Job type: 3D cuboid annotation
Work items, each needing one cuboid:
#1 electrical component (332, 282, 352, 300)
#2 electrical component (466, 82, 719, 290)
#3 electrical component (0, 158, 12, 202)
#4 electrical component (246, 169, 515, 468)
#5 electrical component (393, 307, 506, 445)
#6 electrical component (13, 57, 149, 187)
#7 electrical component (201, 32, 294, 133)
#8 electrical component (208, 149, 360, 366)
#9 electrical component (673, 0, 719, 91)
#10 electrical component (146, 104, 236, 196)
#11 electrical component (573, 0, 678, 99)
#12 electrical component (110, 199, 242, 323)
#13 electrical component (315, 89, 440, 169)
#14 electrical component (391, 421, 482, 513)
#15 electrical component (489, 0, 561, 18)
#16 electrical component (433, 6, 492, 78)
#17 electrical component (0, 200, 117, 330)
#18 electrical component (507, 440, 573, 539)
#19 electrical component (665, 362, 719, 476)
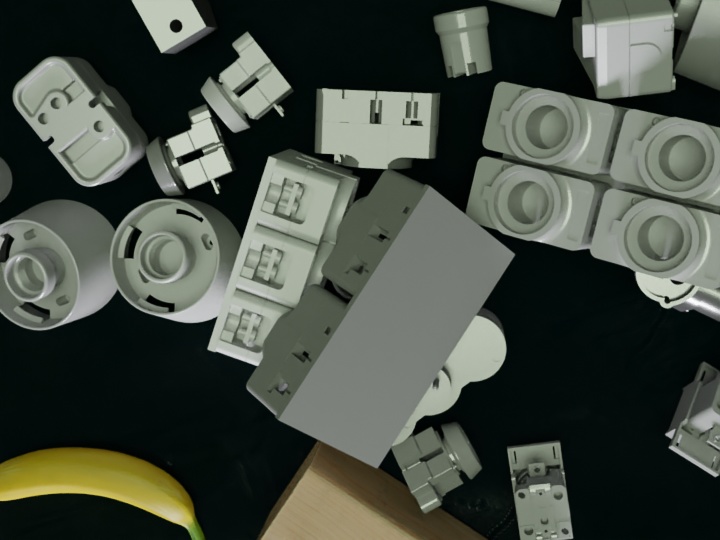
[{"bbox_3d":[0.000,0.000,0.829,0.040,0.046,0.040,1,100,5],"label":"electrical component"},{"bbox_3d":[0.177,-0.062,0.757,0.186,0.060,0.105,18,101,26],"label":"electrical component"},{"bbox_3d":[-0.307,-0.067,0.831,0.043,0.081,0.043,1,100,6],"label":"electrical component"},{"bbox_3d":[0.013,0.034,0.773,0.105,0.060,0.186,34,89,-40],"label":"electrical component"},{"bbox_3d":[0.052,0.086,0.826,0.138,0.073,0.052,-38,94,11],"label":"electrical component"},{"bbox_3d":[-0.211,-0.114,0.824,0.054,0.059,0.095,-38,95,11],"label":"electrical component"},{"bbox_3d":[-0.086,-0.137,0.815,0.055,0.048,0.066,-38,94,3],"label":"electrical component"},{"bbox_3d":[-0.054,-0.008,0.811,0.062,0.089,0.150,20,101,3],"label":"electrical component"},{"bbox_3d":[0.250,-0.180,0.744,0.060,0.108,0.108,18,101,9],"label":"electrical component"},{"bbox_3d":[-0.131,-0.086,0.829,0.055,0.048,0.066,-22,97,2],"label":"electrical component"},{"bbox_3d":[0.184,-0.171,0.760,0.061,0.096,0.061,-6,129,7],"label":"electrical component"},{"bbox_3d":[-0.144,-0.008,0.846,0.099,0.064,0.099,0,88,12],"label":"electrical component"},{"bbox_3d":[0.013,-0.106,0.807,0.089,0.050,0.055,3,100,5],"label":"electrical component"},{"bbox_3d":[0.062,0.150,0.846,0.055,0.066,0.048,-30,140,4],"label":"electrical component"},{"bbox_3d":[0.108,-0.215,0.782,0.081,0.043,0.043,16,101,3],"label":"electrical component"},{"bbox_3d":[0.078,-0.168,0.796,0.040,0.040,0.046,-9,104,7],"label":"electrical component"},{"bbox_3d":[-0.248,-0.003,0.858,0.099,0.064,0.099,5,107,17],"label":"electrical component"},{"bbox_3d":[0.142,0.178,0.838,0.042,0.064,0.081,-9,99,7],"label":"electrical component"},{"bbox_3d":[0.269,0.107,0.806,0.042,0.063,0.081,32,59,-1],"label":"electrical component"}]
